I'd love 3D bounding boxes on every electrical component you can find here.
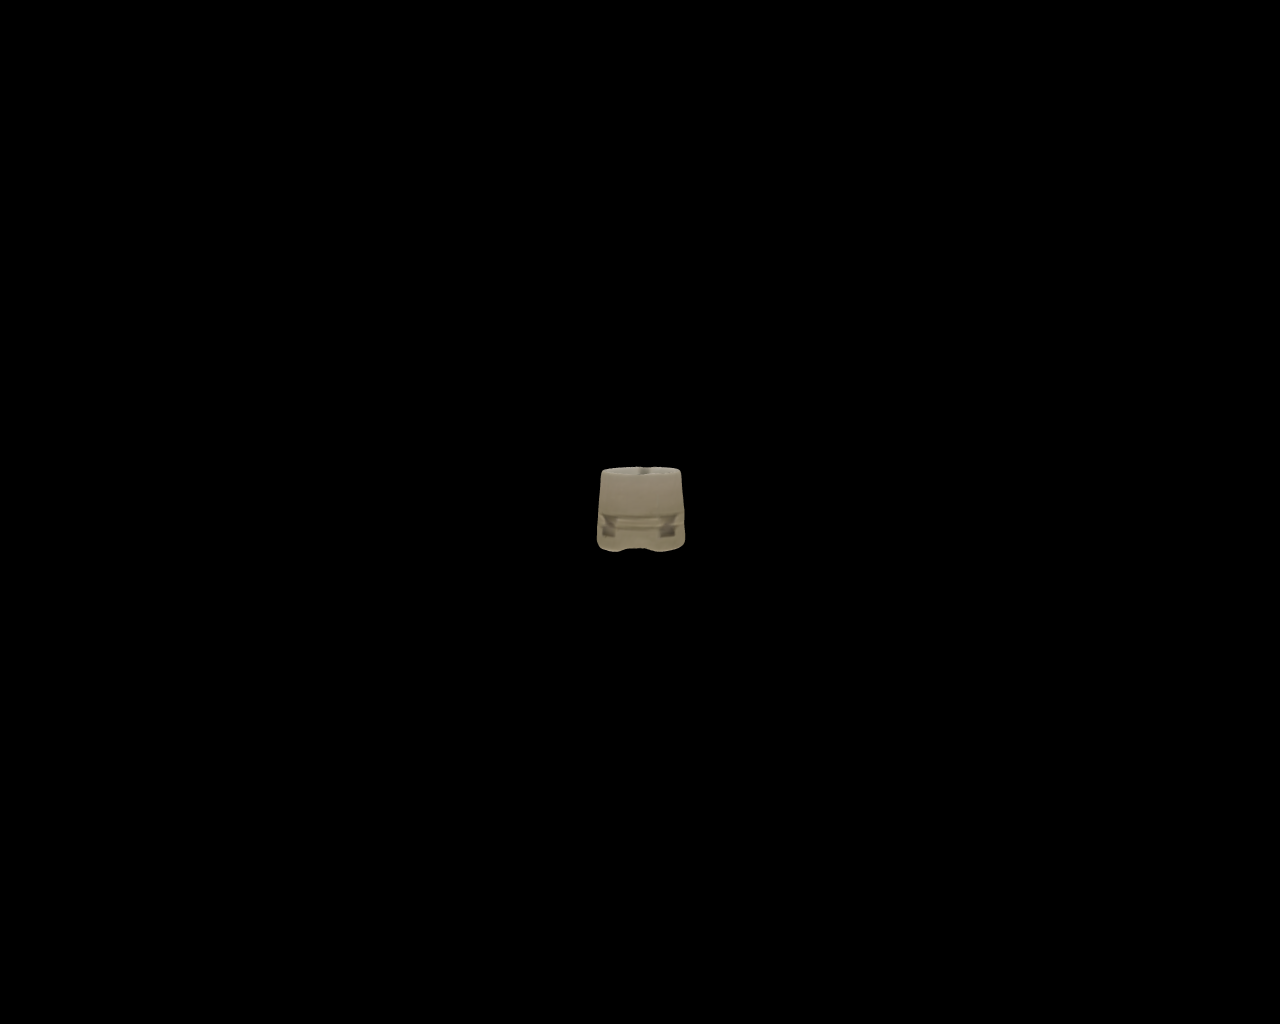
[{"bbox_3d":[0.001,-0.003,0.650,0.055,0.047,0.055,0,7,0],"label":"electrical component"}]
